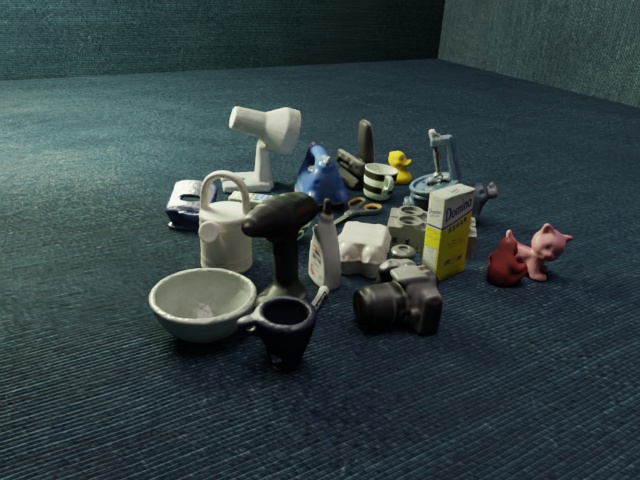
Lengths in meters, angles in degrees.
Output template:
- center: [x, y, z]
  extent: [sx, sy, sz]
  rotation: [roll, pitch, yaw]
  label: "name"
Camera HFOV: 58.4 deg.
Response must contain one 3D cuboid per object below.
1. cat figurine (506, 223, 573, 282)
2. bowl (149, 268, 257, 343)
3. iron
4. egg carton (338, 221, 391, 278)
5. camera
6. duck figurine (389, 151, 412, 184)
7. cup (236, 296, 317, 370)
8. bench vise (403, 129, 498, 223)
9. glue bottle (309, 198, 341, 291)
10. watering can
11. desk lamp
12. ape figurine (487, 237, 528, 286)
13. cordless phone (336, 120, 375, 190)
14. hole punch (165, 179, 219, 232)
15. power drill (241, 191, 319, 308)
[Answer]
- center: [0.428, 0.014, 1.139]
  extent: [0.127, 0.118, 0.067]
  rotation: [13, 28, 20]
  label: "cat figurine"
- center: [-0.185, 0.115, 0.918]
  extent: [0.167, 0.075, 0.167]
  rotation: [3, 26, -1]
  label: "bowl"
- center: [-0.008, -0.179, 1.454]
  extent: [0.119, 0.141, 0.257]
  rotation: [-4, 27, -14]
  label: "iron"
- center: [0.086, 0.016, 1.153]
  extent: [0.107, 0.069, 0.150]
  rotation: [7, 27, 8]
  label: "egg carton"
- center: [0.123, 0.089, 0.974]
  extent: [0.137, 0.101, 0.143]
  rotation: [-6, 28, -18]
  label: "camera"
- center: [0.206, -0.206, 1.595]
  extent: [0.104, 0.086, 0.077]
  rotation: [8, 27, 10]
  label: "duck figurine"
- center: [-0.064, 0.145, 0.846]
  extent: [0.118, 0.095, 0.091]
  rotation: [-6, 28, -18]
  label: "cup"
- center: [0.307, -0.150, 1.341]
  extent: [0.207, 0.220, 0.121]
  rotation: [-1, 27, -9]
  label: "bench vise"
- center: [0.010, 0.004, 1.052]
  extent: [0.037, 0.173, 0.077]
  rotation: [-12, 30, -28]
  label: "glue bottle"
- center: [-0.179, -0.035, 1.085]
  extent: [0.101, 0.194, 0.172]
  rotation: [-3, 27, -11]
  label: "watering can"
- center: [-0.154, -0.238, 1.477]
  extent: [0.203, 0.214, 0.117]
  rotation: [-5, 27, -15]
  label: "desk lamp"
- center: [0.362, 0.038, 1.113]
  extent: [0.076, 0.092, 0.077]
  rotation: [-13, 30, -29]
  label: "ape figurine"
- center: [0.105, -0.241, 1.543]
  extent: [0.094, 0.185, 0.147]
  rotation: [-12, 30, -28]
  label: "cordless phone"
- center: [-0.282, -0.078, 1.277]
  extent: [0.108, 0.091, 0.101]
  rotation: [5, 26, 4]
  label: "hole punch"
- center: [-0.068, 0.017, 0.976]
  extent: [0.075, 0.208, 0.230]
  rotation: [12, 28, 17]
  label: "power drill"
